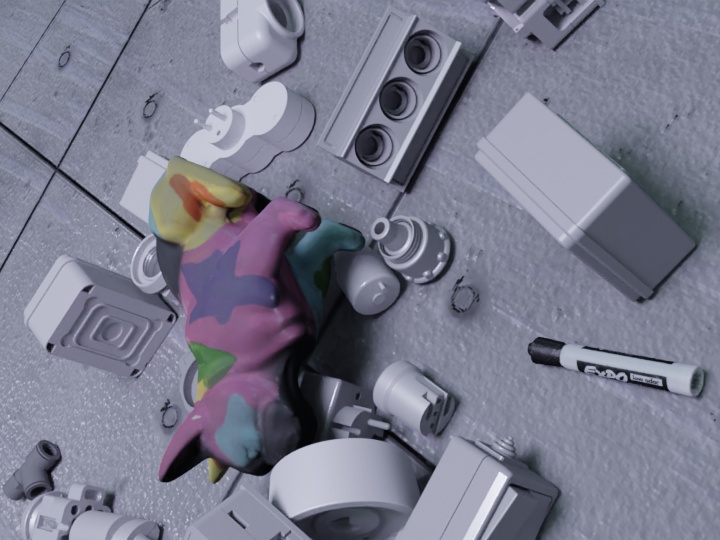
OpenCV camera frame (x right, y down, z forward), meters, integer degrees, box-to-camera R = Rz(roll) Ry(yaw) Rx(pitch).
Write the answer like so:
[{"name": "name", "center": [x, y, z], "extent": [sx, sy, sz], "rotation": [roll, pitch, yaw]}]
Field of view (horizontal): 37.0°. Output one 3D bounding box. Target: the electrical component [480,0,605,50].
[{"name": "electrical component", "center": [0.094, -0.257, 0.824], "extent": [0.060, 0.105, 0.186], "rotation": [-44, 48, 18]}]

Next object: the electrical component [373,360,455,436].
[{"name": "electrical component", "center": [0.039, 0.092, 0.761], "extent": [0.046, 0.040, 0.040], "rotation": [32, 93, 40]}]

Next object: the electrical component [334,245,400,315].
[{"name": "electrical component", "center": [0.000, 0.000, 0.836], "extent": [0.040, 0.040, 0.078], "rotation": [-47, 47, 15]}]

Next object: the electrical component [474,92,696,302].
[{"name": "electrical component", "center": [0.142, -0.046, 0.683], "extent": [0.056, 0.109, 0.108], "rotation": [-48, 47, 11]}]

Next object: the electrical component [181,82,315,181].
[{"name": "electrical component", "center": [-0.116, -0.124, 0.971], "extent": [0.138, 0.074, 0.052], "rotation": [-29, 54, 29]}]

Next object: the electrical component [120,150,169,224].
[{"name": "electrical component", "center": [-0.132, -0.047, 0.927], "extent": [0.109, 0.109, 0.056], "rotation": [30, 94, 45]}]

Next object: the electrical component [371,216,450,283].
[{"name": "electrical component", "center": [0.034, -0.020, 0.800], "extent": [0.048, 0.062, 0.048], "rotation": [-19, 60, 35]}]

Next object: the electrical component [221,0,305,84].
[{"name": "electrical component", "center": [-0.092, -0.232, 1.014], "extent": [0.059, 0.054, 0.095], "rotation": [-23, 57, 33]}]

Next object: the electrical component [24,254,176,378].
[{"name": "electrical component", "center": [-0.236, 0.042, 0.976], "extent": [0.057, 0.113, 0.078], "rotation": [41, 100, 41]}]

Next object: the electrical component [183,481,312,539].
[{"name": "electrical component", "center": [-0.037, 0.237, 0.667], "extent": [0.186, 0.060, 0.105], "rotation": [37, 128, 19]}]

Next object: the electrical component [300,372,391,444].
[{"name": "electrical component", "center": [-0.009, 0.117, 0.786], "extent": [0.077, 0.047, 0.065], "rotation": [7, 76, 43]}]

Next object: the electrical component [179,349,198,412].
[{"name": "electrical component", "center": [-0.108, 0.097, 0.877], "extent": [0.050, 0.056, 0.089], "rotation": [-44, 48, 18]}]

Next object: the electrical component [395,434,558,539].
[{"name": "electrical component", "center": [0.080, 0.152, 0.680], "extent": [0.061, 0.062, 0.096], "rotation": [29, 92, 45]}]

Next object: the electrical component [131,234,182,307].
[{"name": "electrical component", "center": [-0.170, -0.001, 0.975], "extent": [0.078, 0.057, 0.058], "rotation": [30, 92, 45]}]

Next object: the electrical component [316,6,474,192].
[{"name": "electrical component", "center": [0.025, -0.134, 0.854], "extent": [0.121, 0.079, 0.063], "rotation": [-62, 16, 1]}]

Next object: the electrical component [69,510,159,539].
[{"name": "electrical component", "center": [-0.205, 0.229, 0.911], "extent": [0.081, 0.043, 0.043], "rotation": [-4, 69, 40]}]

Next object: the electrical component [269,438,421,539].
[{"name": "electrical component", "center": [-0.011, 0.154, 0.732], "extent": [0.108, 0.108, 0.060], "rotation": [-31, 47, 28]}]

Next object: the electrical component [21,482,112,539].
[{"name": "electrical component", "center": [-0.263, 0.227, 0.954], "extent": [0.057, 0.058, 0.078], "rotation": [-1, 71, 38]}]
